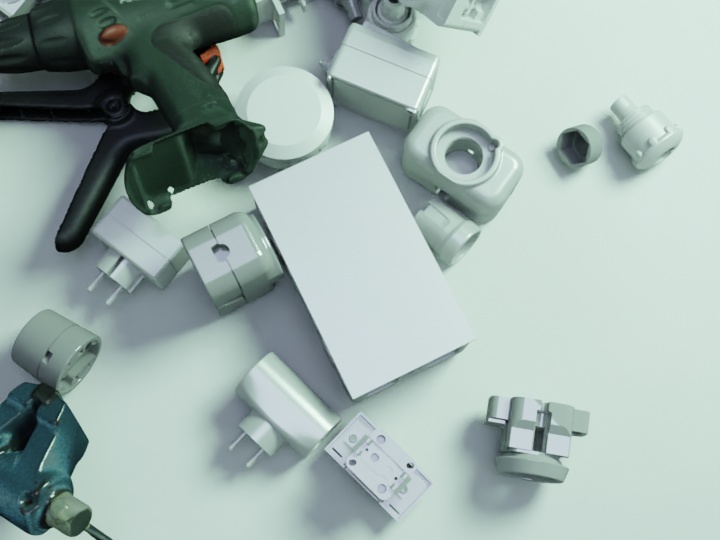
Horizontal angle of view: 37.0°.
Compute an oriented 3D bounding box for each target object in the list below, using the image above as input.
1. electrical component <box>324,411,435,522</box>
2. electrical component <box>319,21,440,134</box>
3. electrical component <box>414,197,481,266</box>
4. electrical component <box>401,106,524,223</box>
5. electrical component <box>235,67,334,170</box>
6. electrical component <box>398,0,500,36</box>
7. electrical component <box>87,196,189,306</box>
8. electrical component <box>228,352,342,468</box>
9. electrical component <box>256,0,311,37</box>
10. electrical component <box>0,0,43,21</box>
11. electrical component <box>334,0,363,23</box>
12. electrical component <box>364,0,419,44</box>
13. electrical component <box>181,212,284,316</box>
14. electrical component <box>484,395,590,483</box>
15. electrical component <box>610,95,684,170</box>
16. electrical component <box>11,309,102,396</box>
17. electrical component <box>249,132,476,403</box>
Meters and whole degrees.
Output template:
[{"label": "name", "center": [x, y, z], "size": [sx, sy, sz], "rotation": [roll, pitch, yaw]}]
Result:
[{"label": "electrical component", "center": [0.015, 0.151, 0.827], "size": [0.081, 0.064, 0.042], "rotation": [43, 81, 7]}, {"label": "electrical component", "center": [0.014, -0.164, 0.899], "size": [0.096, 0.061, 0.061], "rotation": [23, 78, 4]}, {"label": "electrical component", "center": [0.070, -0.033, 0.883], "size": [0.046, 0.040, 0.040], "rotation": [42, 79, 14]}, {"label": "electrical component", "center": [0.084, -0.088, 0.885], "size": [0.095, 0.059, 0.053], "rotation": [35, 79, 6]}, {"label": "electrical component", "center": [-0.062, -0.123, 0.893], "size": [0.080, 0.051, 0.080], "rotation": [0, 77, -1]}, {"label": "electrical component", "center": [0.043, -0.285, 0.869], "size": [0.186, 0.060, 0.105], "rotation": [46, 122, 30]}, {"label": "electrical component", "center": [-0.187, -0.007, 0.866], "size": [0.066, 0.047, 0.076], "rotation": [37, 79, 6]}, {"label": "electrical component", "center": [-0.069, 0.119, 0.843], "size": [0.077, 0.043, 0.079], "rotation": [43, 80, 8]}, {"label": "electrical component", "center": [-0.071, -0.249, 0.927], "size": [0.064, 0.042, 0.081], "rotation": [-23, 80, -10]}, {"label": "electrical component", "center": [-0.295, -0.233, 0.905], "size": [0.042, 0.064, 0.081], "rotation": [38, 78, -7]}, {"label": "electrical component", "center": [-0.013, -0.244, 0.931], "size": [0.035, 0.035, 0.061], "rotation": [-18, 81, -5]}, {"label": "electrical component", "center": [0.027, -0.216, 0.911], "size": [0.048, 0.062, 0.048], "rotation": [0, 77, -1]}, {"label": "electrical component", "center": [-0.098, -0.006, 0.843], "size": [0.059, 0.095, 0.053], "rotation": [-27, 79, -7]}, {"label": "electrical component", "center": [0.136, 0.133, 0.838], "size": [0.078, 0.058, 0.057], "rotation": [10, 75, 0]}, {"label": "electrical component", "center": [0.237, -0.119, 0.905], "size": [0.048, 0.048, 0.062], "rotation": [-34, 74, -9]}, {"label": "electrical component", "center": [-0.240, 0.063, 0.846], "size": [0.047, 0.055, 0.055], "rotation": [31, 78, 9]}, {"label": "electrical component", "center": [0.000, 0.000, 0.862], "size": [0.105, 0.060, 0.186], "rotation": [-25, 79, -7]}]
